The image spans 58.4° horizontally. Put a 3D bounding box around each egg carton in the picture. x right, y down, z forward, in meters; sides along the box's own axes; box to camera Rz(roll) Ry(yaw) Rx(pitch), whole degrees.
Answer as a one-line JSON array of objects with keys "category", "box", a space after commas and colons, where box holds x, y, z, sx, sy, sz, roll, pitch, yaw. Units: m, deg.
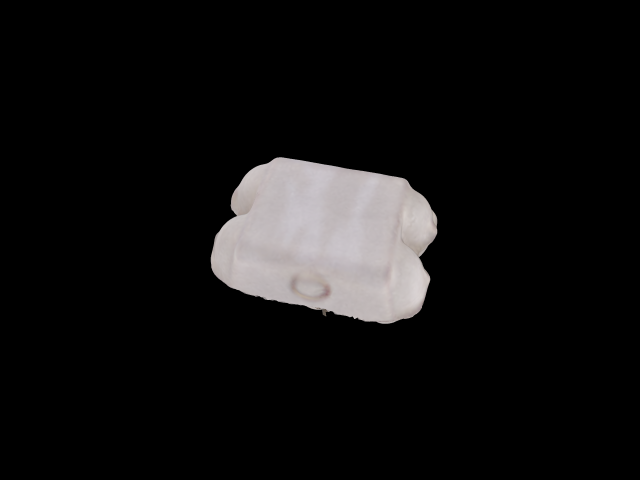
[{"category": "egg carton", "box": [0.004, 0.001, 0.400, 0.150, 0.069, 0.107, 10, 54, 8]}]
